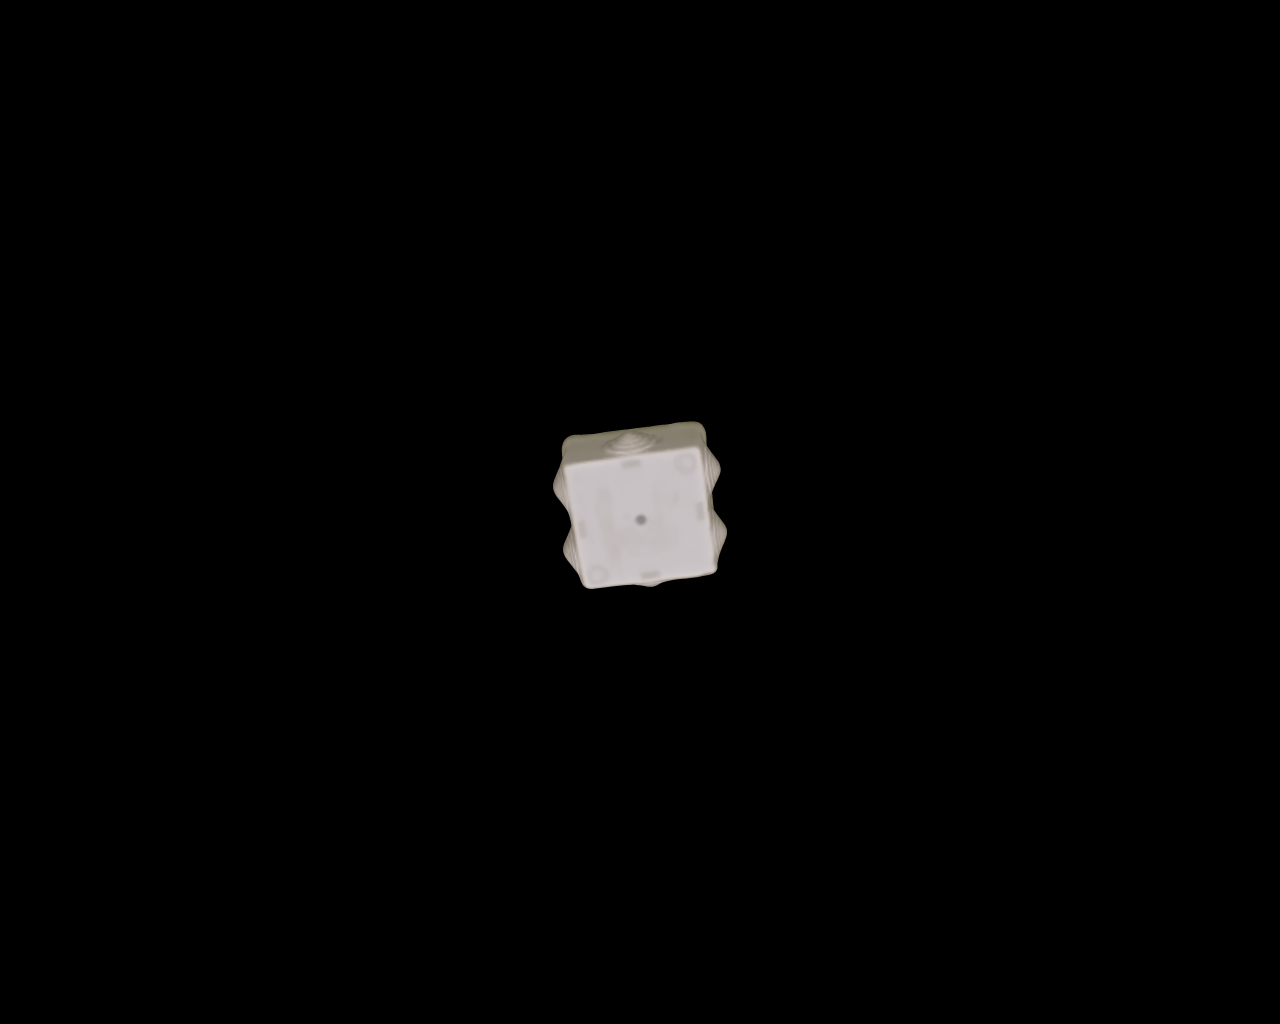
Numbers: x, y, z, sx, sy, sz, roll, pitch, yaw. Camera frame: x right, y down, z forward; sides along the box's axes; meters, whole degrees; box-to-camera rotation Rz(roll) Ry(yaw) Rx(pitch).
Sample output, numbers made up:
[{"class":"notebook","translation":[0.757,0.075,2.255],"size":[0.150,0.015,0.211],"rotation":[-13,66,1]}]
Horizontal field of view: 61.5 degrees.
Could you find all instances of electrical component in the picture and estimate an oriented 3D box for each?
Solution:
[{"class":"electrical component","translation":[0.001,-0.003,0.650],"size":[0.100,0.099,0.048],"rotation":[-7,20,2]}]
